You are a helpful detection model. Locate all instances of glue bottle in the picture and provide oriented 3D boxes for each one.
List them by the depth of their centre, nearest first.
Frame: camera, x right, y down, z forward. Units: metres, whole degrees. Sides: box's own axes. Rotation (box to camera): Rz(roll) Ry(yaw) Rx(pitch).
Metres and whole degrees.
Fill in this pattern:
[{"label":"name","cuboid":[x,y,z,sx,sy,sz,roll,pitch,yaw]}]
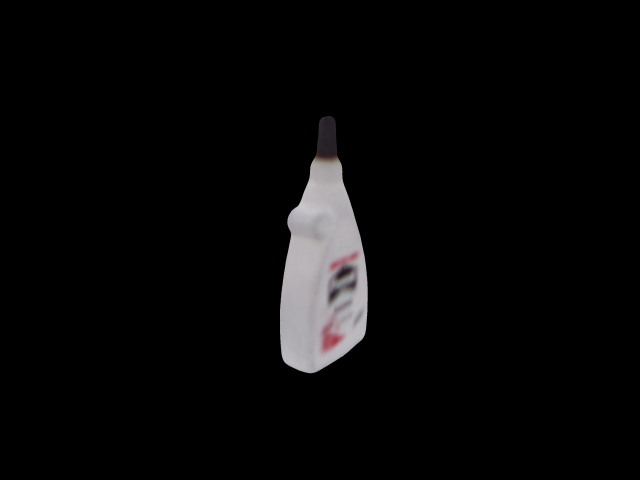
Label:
[{"label":"glue bottle","cuboid":[0.004,0.001,0.400,0.037,0.173,0.078,12,23,32]}]
